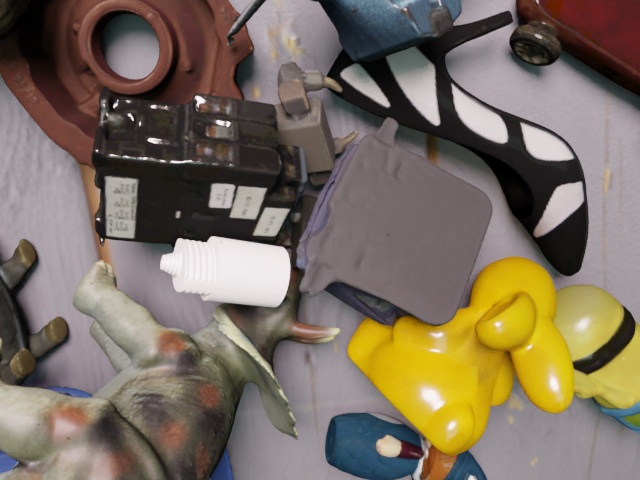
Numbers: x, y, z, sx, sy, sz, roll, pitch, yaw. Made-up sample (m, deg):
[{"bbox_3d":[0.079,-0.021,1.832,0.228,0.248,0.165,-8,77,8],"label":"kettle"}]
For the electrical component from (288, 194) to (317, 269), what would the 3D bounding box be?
[{"bbox_3d":[-0.001,-0.001,0.431,0.094,0.021,0.063,13,68,-29],"label":"electrical component"}]

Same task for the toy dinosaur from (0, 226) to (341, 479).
[{"bbox_3d":[-0.128,0.129,0.344,0.192,0.405,0.131,32,129,8],"label":"toy dinosaur"}]

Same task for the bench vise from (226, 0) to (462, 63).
[{"bbox_3d":[0.026,-0.238,0.313,0.224,0.129,0.240,-32,110,-19],"label":"bench vise"}]

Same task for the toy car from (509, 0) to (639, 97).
[{"bbox_3d":[0.240,-0.146,0.411,0.202,0.053,0.089,27,92,-7],"label":"toy car"}]

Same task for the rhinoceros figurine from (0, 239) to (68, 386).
[{"bbox_3d":[-0.288,0.038,0.424,0.112,0.073,0.190,-18,109,12],"label":"rhinoceros figurine"}]

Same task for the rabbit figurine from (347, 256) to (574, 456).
[{"bbox_3d":[0.124,0.077,0.433,0.173,0.162,0.122,-42,93,-10],"label":"rabbit figurine"}]

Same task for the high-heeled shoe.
[{"bbox_3d":[0.110,-0.056,0.419,0.145,0.086,0.248,-22,105,10],"label":"high-heeled shoe"}]

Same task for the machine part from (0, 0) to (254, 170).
[{"bbox_3d":[-0.136,-0.138,0.386,0.179,0.056,0.179,-1,108,-3],"label":"machine part"}]

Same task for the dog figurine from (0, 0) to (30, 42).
[{"bbox_3d":[-0.272,-0.139,0.334,0.191,0.172,0.121,18,64,-6],"label":"dog figurine"}]

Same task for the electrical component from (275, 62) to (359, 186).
[{"bbox_3d":[-0.016,-0.079,0.398,0.078,0.045,0.102,-8,147,18],"label":"electrical component"}]

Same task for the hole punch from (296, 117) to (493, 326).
[{"bbox_3d":[0.047,-0.003,0.402,0.116,0.092,0.142,29,76,-10],"label":"hole punch"}]

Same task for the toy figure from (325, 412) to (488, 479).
[{"bbox_3d":[0.083,0.199,0.497,0.154,0.064,0.057,14,91,-7],"label":"toy figure"}]

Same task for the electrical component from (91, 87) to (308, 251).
[{"bbox_3d":[-0.079,-0.039,0.359,0.134,0.115,0.058,4,62,-21],"label":"electrical component"}]

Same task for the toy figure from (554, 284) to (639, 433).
[{"bbox_3d":[0.266,0.109,0.475,0.180,0.082,0.089,32,90,-7],"label":"toy figure"}]
